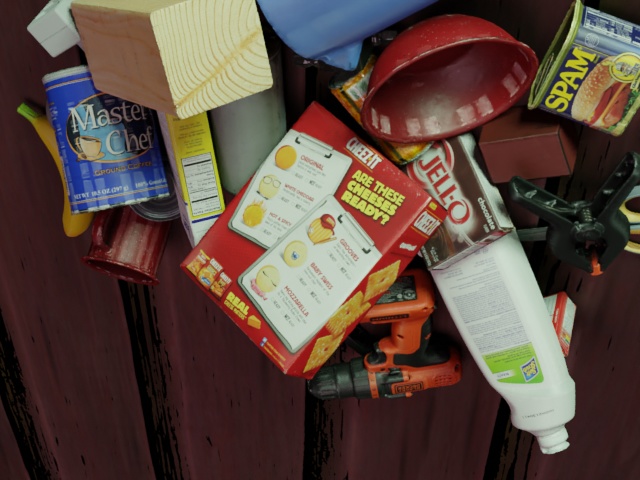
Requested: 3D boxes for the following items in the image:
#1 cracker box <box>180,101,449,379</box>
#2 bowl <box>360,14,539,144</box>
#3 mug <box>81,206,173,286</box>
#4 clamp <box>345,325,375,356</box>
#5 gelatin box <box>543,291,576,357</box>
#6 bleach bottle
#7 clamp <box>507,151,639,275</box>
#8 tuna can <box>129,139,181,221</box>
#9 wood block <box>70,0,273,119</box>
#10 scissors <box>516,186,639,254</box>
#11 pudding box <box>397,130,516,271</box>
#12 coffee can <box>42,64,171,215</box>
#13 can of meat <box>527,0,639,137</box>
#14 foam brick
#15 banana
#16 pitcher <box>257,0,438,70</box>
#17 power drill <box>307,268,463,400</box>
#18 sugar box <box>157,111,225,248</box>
[{"bbox_3d":[-0.007,0.001,1.032,0.164,0.214,0.072,42,-174,26],"label":"cracker box"},{"bbox_3d":[0.106,-0.150,0.940,0.162,0.055,0.162,-13,158,-6],"label":"bowl"},{"bbox_3d":[-0.222,-0.005,1.215,0.093,0.081,0.117,8,164,26],"label":"mug"},{"bbox_3d":[-0.001,0.059,1.241,0.210,0.036,0.165,21,136,-2],"label":"clamp"},{"bbox_3d":[0.229,0.101,1.155,0.089,0.073,0.030,-23,121,38],"label":"gelatin box"},{"bbox_3d":[0.190,0.100,1.095,0.103,0.067,0.251,-20,93,36],"label":"bleach bottle"},{"bbox_3d":[0.257,-0.024,0.999,0.120,0.039,0.171,-12,147,26],"label":"clamp"},{"bbox_3d":[-0.174,-0.064,1.164,0.086,0.034,0.086,-7,119,-13],"label":"tuna can"},{"bbox_3d":[-0.134,-0.173,0.929,0.206,0.090,0.090,25,133,57],"label":"wood block"},{"bbox_3d":[0.262,-0.022,1.058,0.202,0.016,0.096,7,138,17],"label":"scissors"},{"bbox_3d":[0.126,-0.039,1.036,0.090,0.039,0.113,-33,73,35],"label":"pudding box"},{"bbox_3d":[-0.214,-0.103,1.076,0.103,0.102,0.140,-8,96,30],"label":"coffee can"},{"bbox_3d":[0.238,-0.145,0.919,0.084,0.057,0.102,20,138,0],"label":"can of meat"},{"bbox_3d":[0.194,-0.090,0.994,0.078,0.053,0.051,-5,130,28],"label":"foam brick"},{"bbox_3d":[-0.291,-0.074,1.240,0.070,0.037,0.198,23,140,31],"label":"banana"},{"bbox_3d":[0.065,-0.254,0.842,0.243,0.145,0.149,-19,147,32],"label":"pitcher"},{"bbox_3d":[0.067,0.115,1.210,0.184,0.057,0.187,-10,140,2],"label":"power drill"},{"bbox_3d":[-0.131,-0.081,1.092,0.048,0.093,0.176,-17,121,-10],"label":"sugar box"}]
